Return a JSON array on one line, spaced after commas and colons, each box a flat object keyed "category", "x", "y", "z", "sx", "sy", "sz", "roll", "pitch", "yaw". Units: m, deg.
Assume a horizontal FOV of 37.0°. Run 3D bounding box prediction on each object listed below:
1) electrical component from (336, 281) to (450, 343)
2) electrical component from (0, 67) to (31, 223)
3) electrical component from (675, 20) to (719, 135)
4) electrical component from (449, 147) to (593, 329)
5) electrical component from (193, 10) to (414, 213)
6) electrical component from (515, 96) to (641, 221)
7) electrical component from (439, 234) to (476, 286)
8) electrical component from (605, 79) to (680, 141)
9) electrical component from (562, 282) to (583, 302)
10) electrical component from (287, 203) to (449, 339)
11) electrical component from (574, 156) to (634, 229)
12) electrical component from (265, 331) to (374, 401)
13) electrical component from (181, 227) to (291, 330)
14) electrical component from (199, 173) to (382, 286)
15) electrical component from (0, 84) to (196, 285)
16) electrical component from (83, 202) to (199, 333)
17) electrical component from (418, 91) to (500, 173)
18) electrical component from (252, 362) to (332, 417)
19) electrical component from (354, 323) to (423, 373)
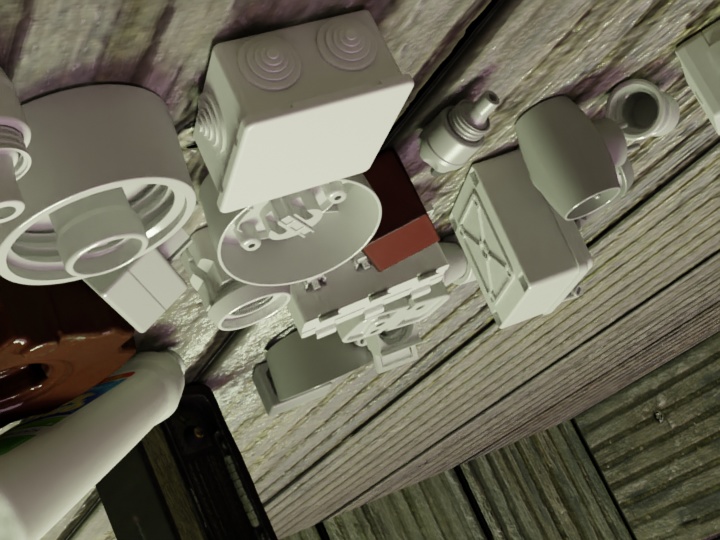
[{"category": "electrical component", "x": 0.018, "y": 0.015, "z": 0.890, "sx": 0.095, "sy": 0.059, "sz": 0.053, "roll": -14, "pitch": 160, "yaw": -35}, {"category": "electrical component", "x": -0.151, "y": -0.049, "z": 0.426, "sx": 0.043, "sy": 0.062, "sz": 0.043, "roll": -24, "pitch": 164, "yaw": -7}, {"category": "electrical component", "x": 0.267, "y": -0.139, "z": 0.772, "sx": 0.061, "sy": 0.061, "sz": 0.096, "roll": -32, "pitch": 163, "yaw": 23}, {"category": "electrical component", "x": 0.121, "y": -0.024, "z": 0.836, "sx": 0.056, "sy": 0.108, "sz": 0.108, "roll": -19, "pitch": 163, "yaw": -12}, {"category": "electrical component", "x": -0.032, "y": -0.079, "z": 0.535, "sx": 0.100, "sy": 0.048, "sz": 0.099, "roll": -19, "pitch": 163, "yaw": -23}, {"category": "electrical component", "x": 0.161, "y": -0.084, "z": 0.760, "sx": 0.079, "sy": 0.077, "sz": 0.044, "roll": -20, "pitch": 163, "yaw": -18}, {"category": "electrical component", "x": 0.078, "y": -0.007, "z": 0.937, "sx": 0.055, "sy": 0.045, "sz": 0.045, "roll": -15, "pitch": 161, "yaw": -35}, {"category": "electrical component", "x": 0.214, "y": -0.118, "z": 0.802, "sx": 0.044, "sy": 0.044, "sz": 0.065, "roll": -34, "pitch": 167, "yaw": 28}, {"category": "electrical component", "x": 0.149, "y": -0.017, "z": 0.952, "sx": 0.062, "sy": 0.096, "sz": 0.061, "roll": -14, "pitch": -172, "yaw": -34}, {"category": "electrical component", "x": 0.000, "y": 0.000, "z": 0.808, "sx": 0.121, "sy": 0.063, "sz": 0.078, "roll": -22, "pitch": 164, "yaw": -14}, {"category": "electrical component", "x": 0.175, "y": -0.072, "z": 0.838, "sx": 0.057, "sy": 0.058, "sz": 0.078, "roll": -33, "pitch": -154, "yaw": -10}, {"category": "electrical component", "x": -0.039, "y": 0.087, "z": 1.022, "sx": 0.099, "sy": 0.064, "sz": 0.099, "roll": -23, "pitch": 164, "yaw": -7}, {"category": "electrical component", "x": -0.080, "y": 0.003, "z": 0.708, "sx": 0.058, "sy": 0.057, "sz": 0.078, "roll": -16, "pitch": 162, "yaw": -29}, {"category": "electrical component", "x": -0.042, "y": -0.037, "z": 0.626, "sx": 0.099, "sy": 0.064, "sz": 0.099, "roll": -24, "pitch": 164, "yaw": -7}, {"category": "electrical component", "x": -0.131, "y": -0.032, "z": 0.513, "sx": 0.108, "sy": 0.060, "sz": 0.108, "roll": -24, "pitch": 164, "yaw": -7}, {"category": "electrical component", "x": -0.121, "y": -0.015, "z": 0.603, "sx": 0.076, "sy": 0.047, "sz": 0.065, "roll": -47, "pitch": 159, "yaw": -10}, {"category": "electrical component", "x": 0.065, "y": -0.090, "z": 0.675, "sx": 0.035, "sy": 0.035, "sz": 0.061, "roll": -11, "pitch": 156, "yaw": -42}, {"category": "electrical component", "x": -0.073, "y": 0.118, "z": 1.102, "sx": 0.066, "sy": 0.047, "sz": 0.076, "roll": -20, "pitch": 163, "yaw": -18}, {"category": "electrical component", "x": 0.019, "y": 0.047, "z": 0.970, "sx": 0.042, "sy": 0.081, "sz": 0.064, "roll": -18, "pitch": -169, "yaw": -23}]
